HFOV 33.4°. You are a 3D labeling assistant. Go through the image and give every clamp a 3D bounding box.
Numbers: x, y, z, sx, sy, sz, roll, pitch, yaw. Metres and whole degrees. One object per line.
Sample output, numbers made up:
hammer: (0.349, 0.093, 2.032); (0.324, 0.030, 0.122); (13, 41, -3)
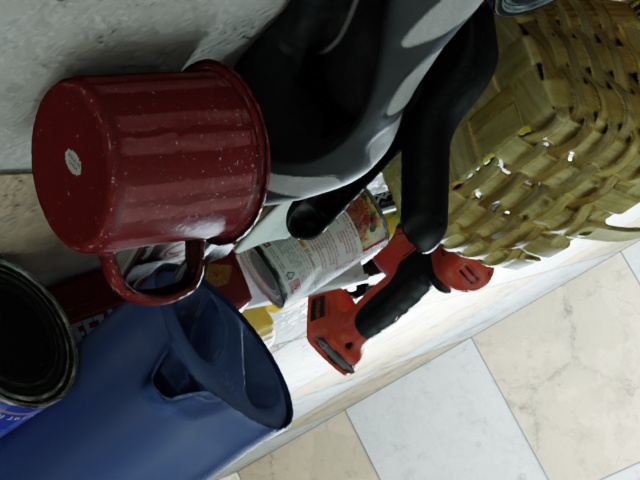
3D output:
clamp: (0.044, -0.066, 0.591); (0.120, 0.171, 0.039); (-1, 147, 45)
clamp: (0.056, 0.044, 1.240); (0.165, 0.036, 0.209); (-31, 166, 14)

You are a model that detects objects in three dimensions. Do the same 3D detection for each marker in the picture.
marker: (0.056, -0.032, 0.928); (0.121, 0.020, 0.020); (-16, 167, 0)

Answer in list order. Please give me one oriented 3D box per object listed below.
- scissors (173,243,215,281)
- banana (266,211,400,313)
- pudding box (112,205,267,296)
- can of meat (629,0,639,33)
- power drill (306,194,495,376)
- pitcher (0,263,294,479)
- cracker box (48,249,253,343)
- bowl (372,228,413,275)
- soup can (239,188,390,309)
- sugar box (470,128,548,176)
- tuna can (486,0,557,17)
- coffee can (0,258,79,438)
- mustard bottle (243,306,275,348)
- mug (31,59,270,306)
scissors: (-0.025, -0.054, 0.635); (0.201, 0.016, 0.096); (-41, 160, -2)
banana: (0.008, 0.029, 1.080); (0.198, 0.037, 0.069); (-34, 166, 26)
pudding box: (-0.094, -0.008, 0.716); (0.089, 0.039, 0.114); (-21, 166, -27)
can of meat: (0.280, -0.154, 0.805); (0.102, 0.084, 0.057); (-32, 167, 18)
power drill: (0.072, 0.026, 0.971); (0.188, 0.057, 0.184); (-40, -161, 19)
pitcher: (-0.144, 0.136, 0.723); (0.243, 0.145, 0.149); (-39, 132, 13)
cracker box: (-0.159, 0.083, 0.868); (0.164, 0.072, 0.214); (-20, 166, -24)
bowl: (0.127, 0.016, 1.140); (0.162, 0.055, 0.162); (-11, 171, -2)
soup can: (-0.006, 0.001, 0.840); (0.102, 0.068, 0.068); (-31, 169, -17)
sugar box: (0.165, -0.088, 0.925); (0.093, 0.048, 0.175); (-36, 169, 36)
tuna can: (0.123, -0.158, 0.575); (0.086, 0.034, 0.086); (-26, 167, -6)
coffee can: (-0.235, 0.088, 0.659); (0.140, 0.103, 0.102); (-33, 166, 24)
mustard bottle: (-0.142, 0.119, 1.077); (0.191, 0.058, 0.096); (-24, 169, -17)
mug: (-0.083, -0.026, 0.509); (0.081, 0.117, 0.093); (-10, -168, -40)
